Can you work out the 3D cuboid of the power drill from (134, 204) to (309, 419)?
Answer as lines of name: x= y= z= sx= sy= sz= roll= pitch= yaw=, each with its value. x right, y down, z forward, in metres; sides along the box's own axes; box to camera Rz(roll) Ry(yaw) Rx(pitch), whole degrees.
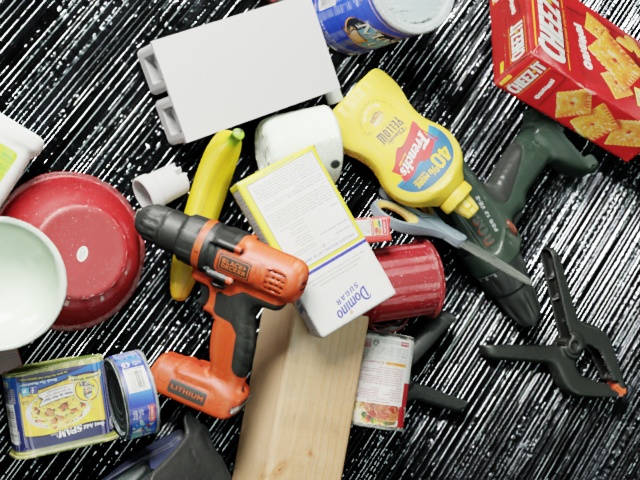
power drill: x=-0.117 y=0.071 z=1.060 sx=0.184 sy=0.057 sz=0.188 roll=22 pitch=112 yaw=14

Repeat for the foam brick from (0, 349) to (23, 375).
foam brick: x=-0.329 y=0.107 z=1.008 sx=0.078 sy=0.051 sz=0.053 roll=-20 pitch=100 yaw=-25

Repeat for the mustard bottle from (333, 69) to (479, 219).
mustard bottle: x=0.100 y=-0.093 z=1.183 sx=0.191 sy=0.058 sz=0.096 roll=43 pitch=82 yaw=1

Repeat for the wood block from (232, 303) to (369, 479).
wood block: x=-0.022 y=0.173 z=1.139 sx=0.090 sy=0.091 sz=0.206 roll=12 pitch=84 yaw=-26

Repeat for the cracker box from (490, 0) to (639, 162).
cracker box: x=0.306 y=-0.212 z=1.275 sx=0.213 sy=0.072 sz=0.164 roll=26 pitch=46 yaw=-24

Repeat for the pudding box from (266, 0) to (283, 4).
pudding box: x=-0.053 y=-0.327 z=1.153 sx=0.090 sy=0.039 sz=0.113 roll=35 pitch=75 yaw=-23

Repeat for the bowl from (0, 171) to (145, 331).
bowl: x=-0.242 y=0.012 z=1.050 sx=0.161 sy=0.055 sz=0.162 roll=0 pitch=91 yaw=-27

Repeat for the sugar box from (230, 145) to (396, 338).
sugar box: x=-0.007 y=0.001 z=1.079 sx=0.093 sy=0.048 sz=0.176 roll=-29 pitch=95 yaw=-15

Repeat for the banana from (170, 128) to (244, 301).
banana: x=-0.119 y=-0.035 z=1.096 sx=0.037 sy=0.069 sz=0.198 roll=19 pitch=110 yaw=-3

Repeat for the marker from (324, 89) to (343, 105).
marker: x=-0.004 y=-0.210 z=1.189 sx=0.020 sy=0.020 sz=0.121 roll=-26 pitch=101 yaw=-24

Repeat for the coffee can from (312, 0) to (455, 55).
coffee can: x=0.066 y=-0.262 z=1.156 sx=0.102 sy=0.141 sz=0.103 roll=0 pitch=90 yaw=-27

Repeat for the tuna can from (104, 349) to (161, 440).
tuna can: x=-0.188 y=0.154 z=1.059 sx=0.033 sy=0.086 sz=0.086 roll=-12 pitch=95 yaw=-25

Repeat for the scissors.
scissors: x=0.136 y=-0.001 z=1.183 sx=0.096 sy=0.202 sz=0.016 roll=-22 pitch=145 yaw=-51

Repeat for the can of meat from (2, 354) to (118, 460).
can of meat: x=-0.256 y=0.161 z=1.042 sx=0.101 sy=0.058 sz=0.084 roll=-9 pitch=92 yaw=-26

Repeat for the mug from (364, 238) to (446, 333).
mug: x=0.081 y=0.057 z=1.201 sx=0.081 sy=0.093 sz=0.117 roll=-7 pitch=130 yaw=-22

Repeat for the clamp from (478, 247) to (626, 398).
clamp: x=0.310 y=0.121 z=1.335 sx=0.209 sy=0.036 sz=0.164 roll=35 pitch=76 yaw=-18

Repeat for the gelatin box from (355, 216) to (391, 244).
gelatin box: x=0.024 y=-0.008 z=1.163 sx=0.073 sy=0.089 sz=0.030 roll=-4 pitch=88 yaw=-27

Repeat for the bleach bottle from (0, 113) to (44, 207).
bleach bottle: x=-0.362 y=-0.008 z=0.987 sx=0.102 sy=0.068 sz=0.251 roll=32 pitch=79 yaw=-22

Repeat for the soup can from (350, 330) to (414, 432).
soup can: x=0.064 y=0.153 z=1.159 sx=0.068 sy=0.069 sz=0.102 roll=12 pitch=81 yaw=-26

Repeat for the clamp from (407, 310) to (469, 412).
clamp: x=0.097 y=0.164 z=1.228 sx=0.171 sy=0.039 sz=0.120 roll=-21 pitch=95 yaw=-19
